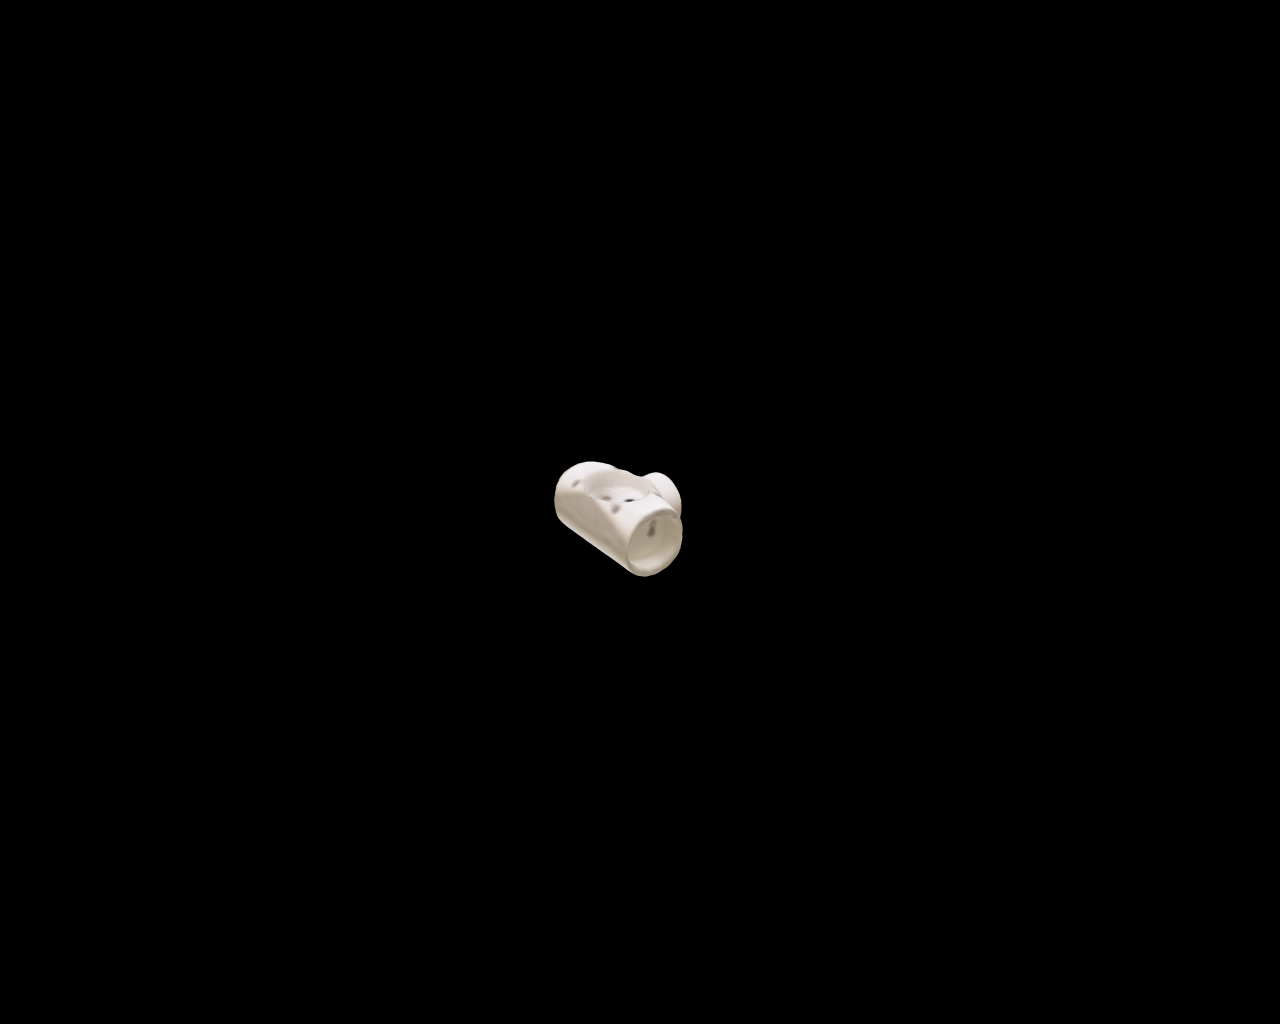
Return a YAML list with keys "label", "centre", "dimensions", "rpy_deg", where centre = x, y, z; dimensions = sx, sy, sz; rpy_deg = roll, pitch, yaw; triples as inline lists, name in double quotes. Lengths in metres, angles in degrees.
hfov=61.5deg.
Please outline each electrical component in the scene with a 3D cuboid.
- label: "electrical component"
  centre: [0.001, -0.003, 0.650]
  dimensions: [0.079, 0.044, 0.077]
  rpy_deg: [-20, 35, -31]
